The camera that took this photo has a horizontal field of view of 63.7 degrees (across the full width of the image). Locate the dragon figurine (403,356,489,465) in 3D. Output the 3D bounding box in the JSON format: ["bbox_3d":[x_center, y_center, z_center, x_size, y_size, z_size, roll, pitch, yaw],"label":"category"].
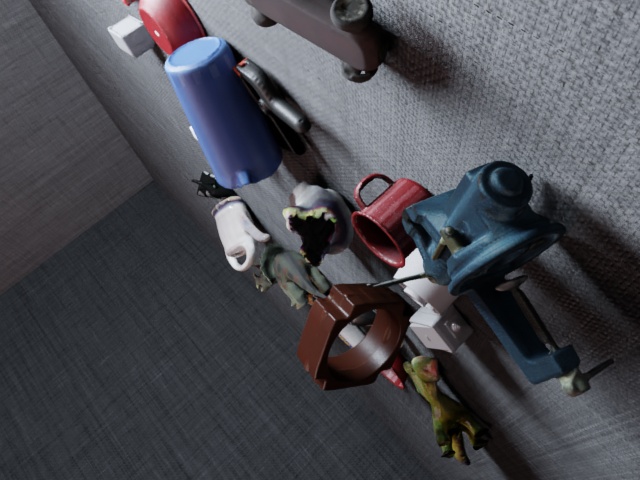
[{"bbox_3d":[0.286,0.397,1.247,0.248,0.122,0.401,60,173,38],"label":"dragon figurine"}]

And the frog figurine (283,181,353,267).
[{"bbox_3d":[0.003,-0.047,0.927,0.136,0.121,0.162,43,-157,-11],"label":"frog figurine"}]

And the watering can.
[{"bbox_3d":[-0.237,-0.033,1.556,0.342,0.105,0.226,-40,68,58],"label":"watering can"}]
